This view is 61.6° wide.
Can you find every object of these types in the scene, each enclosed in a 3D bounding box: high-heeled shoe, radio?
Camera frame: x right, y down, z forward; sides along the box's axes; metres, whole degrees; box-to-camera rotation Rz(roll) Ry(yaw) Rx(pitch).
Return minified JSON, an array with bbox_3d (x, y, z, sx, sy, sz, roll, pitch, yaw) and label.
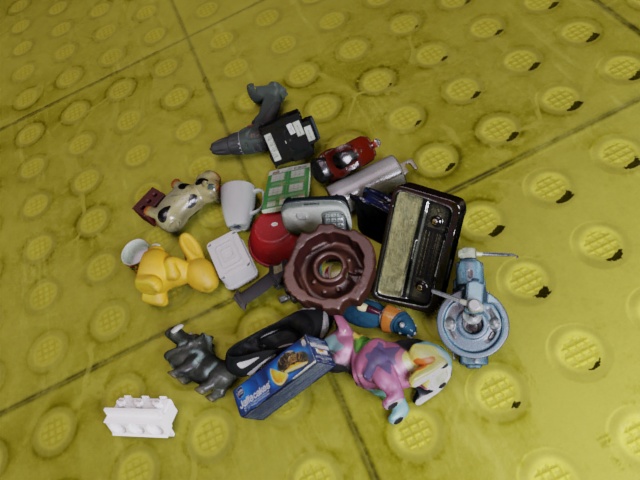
[{"bbox_3d":[-0.072,0.172,1.033,0.249,0.145,0.086,-42,58,-9],"label":"high-heeled shoe"},{"bbox_3d":[0.188,0.016,1.016,0.131,0.073,0.229,16,110,21],"label":"radio"}]

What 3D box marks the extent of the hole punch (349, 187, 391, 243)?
[{"bbox_3d":[0.143,-0.059,1.137,0.142,0.115,0.092,33,65,31],"label":"hole punch"}]

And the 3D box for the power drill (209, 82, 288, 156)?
[{"bbox_3d":[-0.170,-0.317,1.413,0.232,0.085,0.207,-3,54,14],"label":"power drill"}]

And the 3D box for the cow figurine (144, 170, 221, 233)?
[{"bbox_3d":[-0.320,-0.098,1.318,0.127,0.085,0.195,29,68,36],"label":"cow figurine"}]

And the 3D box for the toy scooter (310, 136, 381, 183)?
[{"bbox_3d":[0.064,-0.189,1.232,0.135,0.184,0.075,-31,98,-24],"label":"toy scooter"}]

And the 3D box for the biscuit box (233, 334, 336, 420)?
[{"bbox_3d":[-0.069,0.255,0.987,0.202,0.062,0.059,-41,51,20],"label":"biscuit box"}]

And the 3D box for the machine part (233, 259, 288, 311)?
[{"bbox_3d":[-0.121,0.093,1.151,0.139,0.039,0.084,-37,21,0],"label":"machine part"}]

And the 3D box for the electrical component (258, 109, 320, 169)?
[{"bbox_3d":[-0.070,-0.251,1.315,0.134,0.114,0.058,-19,26,4],"label":"electrical component"}]

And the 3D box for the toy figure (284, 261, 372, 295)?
[{"bbox_3d":[0.020,0.079,1.086,0.180,0.089,0.082,-8,90,15],"label":"toy figure"}]

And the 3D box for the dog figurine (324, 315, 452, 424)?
[{"bbox_3d":[0.108,0.206,0.983,0.191,0.108,0.219,-36,53,-6],"label":"dog figurine"}]

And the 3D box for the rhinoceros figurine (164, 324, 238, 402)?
[{"bbox_3d":[-0.251,0.242,1.089,0.191,0.073,0.112,29,72,30],"label":"rhinoceros figurine"}]

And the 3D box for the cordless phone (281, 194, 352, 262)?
[{"bbox_3d":[-0.003,-0.003,1.139,0.147,0.089,0.184,-3,96,11],"label":"cordless phone"}]

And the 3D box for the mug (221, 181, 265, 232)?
[{"bbox_3d":[-0.182,-0.077,1.271,0.110,0.080,0.107,-5,69,7],"label":"mug"}]

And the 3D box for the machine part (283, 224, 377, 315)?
[{"bbox_3d":[0.021,0.056,1.014,0.179,0.056,0.179,-5,65,11],"label":"machine part"}]

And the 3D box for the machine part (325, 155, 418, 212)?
[{"bbox_3d":[0.103,-0.122,1.206,0.243,0.079,0.079,-27,55,0],"label":"machine part"}]

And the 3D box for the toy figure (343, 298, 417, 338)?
[{"bbox_3d":[0.116,0.147,1.030,0.155,0.064,0.057,10,88,30],"label":"toy figure"}]

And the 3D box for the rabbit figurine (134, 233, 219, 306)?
[{"bbox_3d":[-0.309,0.073,1.208,0.173,0.121,0.162,5,50,4],"label":"rabbit figurine"}]

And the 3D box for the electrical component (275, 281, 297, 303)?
[{"bbox_3d":[-0.048,0.099,1.147,0.094,0.021,0.063,-22,55,4],"label":"electrical component"}]

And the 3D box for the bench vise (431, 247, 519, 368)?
[{"bbox_3d":[0.266,0.106,0.927,0.129,0.240,0.223,9,78,18],"label":"bench vise"}]
